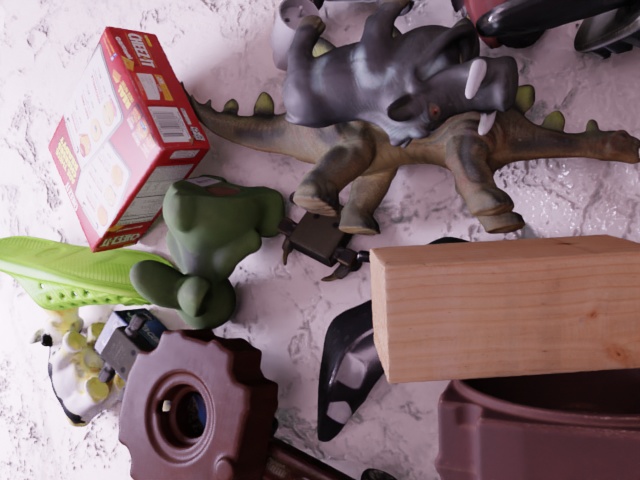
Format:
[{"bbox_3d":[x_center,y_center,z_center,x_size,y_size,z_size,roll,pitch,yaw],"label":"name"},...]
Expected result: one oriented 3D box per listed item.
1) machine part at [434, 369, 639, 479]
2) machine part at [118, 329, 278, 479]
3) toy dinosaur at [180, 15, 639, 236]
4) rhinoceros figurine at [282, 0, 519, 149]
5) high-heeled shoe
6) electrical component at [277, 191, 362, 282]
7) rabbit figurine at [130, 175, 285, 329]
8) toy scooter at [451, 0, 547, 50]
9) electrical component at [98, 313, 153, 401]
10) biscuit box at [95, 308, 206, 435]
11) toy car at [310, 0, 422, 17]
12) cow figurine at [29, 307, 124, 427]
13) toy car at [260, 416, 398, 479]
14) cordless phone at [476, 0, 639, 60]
[{"bbox_3d":[0.196,0.141,0.396,0.202,0.201,0.087,-2,90,24],"label":"machine part"},{"bbox_3d":[-0.126,0.174,0.539,0.180,0.056,0.179,-7,76,28],"label":"machine part"},{"bbox_3d":[0.047,-0.107,0.521,0.472,0.105,0.198,4,74,19],"label":"toy dinosaur"},{"bbox_3d":[0.057,-0.127,0.426,0.191,0.073,0.112,3,69,24],"label":"rhinoceros figurine"},{"bbox_3d":[0.083,0.107,0.537,0.145,0.086,0.248,11,112,-6],"label":"high-heeled shoe"},{"bbox_3d":[0.000,-0.002,0.577,0.102,0.045,0.078,20,68,20],"label":"electrical component"},{"bbox_3d":[-0.117,0.028,0.582,0.121,0.159,0.170,12,108,14],"label":"rabbit figurine"},{"bbox_3d":[0.175,-0.272,0.492,0.135,0.075,0.183,34,99,23],"label":"toy scooter"},{"bbox_3d":[-0.214,0.132,0.608,0.063,0.021,0.094,35,98,21],"label":"electrical component"},{"bbox_3d":[-0.177,0.163,0.636,0.203,0.062,0.059,36,101,20],"label":"biscuit box"},{"bbox_3d":[0.039,-0.267,0.531,0.202,0.056,0.073,21,70,39],"label":"toy car"},{"bbox_3d":[-0.323,0.153,0.701,0.098,0.068,0.167,-41,72,23],"label":"cow figurine"},{"bbox_3d":[-0.017,0.244,0.532,0.202,0.053,0.089,21,97,18],"label":"toy car"},{"bbox_3d":[0.209,-0.180,0.421,0.184,0.146,0.088,-13,100,7],"label":"cordless phone"}]
